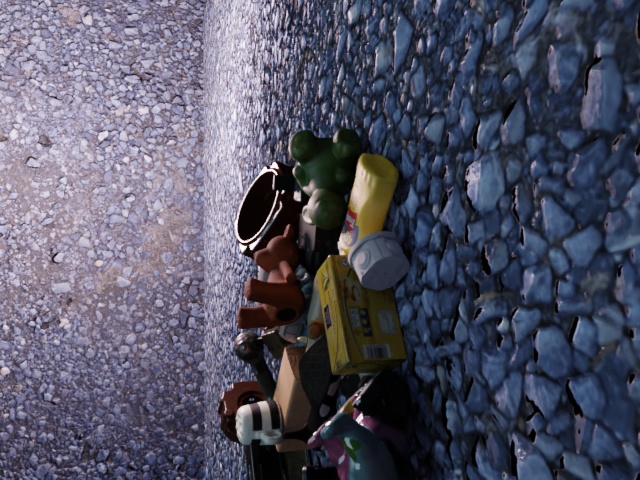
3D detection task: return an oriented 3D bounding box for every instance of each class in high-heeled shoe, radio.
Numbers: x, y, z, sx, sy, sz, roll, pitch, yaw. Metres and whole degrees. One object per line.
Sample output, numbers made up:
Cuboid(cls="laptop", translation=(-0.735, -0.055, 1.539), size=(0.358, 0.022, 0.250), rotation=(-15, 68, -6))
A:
Cuboid(cls="high-heeled shoe", translation=(0.027, 0.260, 0.920), size=(0.086, 0.145, 0.248), rotation=(42, 112, 45))
Cuboid(cls="radio", translation=(-0.082, 0.510, 1.133), size=(0.073, 0.131, 0.230), rotation=(112, 152, -48))

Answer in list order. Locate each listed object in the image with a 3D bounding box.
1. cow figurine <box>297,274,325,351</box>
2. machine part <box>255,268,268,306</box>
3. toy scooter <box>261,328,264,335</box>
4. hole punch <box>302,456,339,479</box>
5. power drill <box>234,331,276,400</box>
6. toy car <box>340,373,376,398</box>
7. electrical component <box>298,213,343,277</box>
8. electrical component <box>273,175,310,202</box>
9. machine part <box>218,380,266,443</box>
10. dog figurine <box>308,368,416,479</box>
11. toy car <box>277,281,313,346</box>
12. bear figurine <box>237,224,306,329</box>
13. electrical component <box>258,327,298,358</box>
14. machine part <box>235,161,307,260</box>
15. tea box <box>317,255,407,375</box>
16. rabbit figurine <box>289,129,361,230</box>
Cuboid(cls="cow figurine", translation=(0.009, 0.144, 0.956), size=(0.127, 0.085, 0.194), rotation=(-172, 92, -88))
Cuboid(cls="machine part", translation=(-0.115, 0.088, 1.340), size=(0.079, 0.079, 0.243), rotation=(-125, 41, -59))
Cuboid(cls="toy scooter", translation=(-0.089, 0.186, 1.262), size=(0.184, 0.075, 0.135), rotation=(-157, 69, -66))
Cuboid(cls="hole punch", translation=(0.029, 0.437, 0.920), size=(0.115, 0.092, 0.142), rotation=(61, -164, -64))
Cuboid(cls="power drill", translation=(-0.139, 0.308, 1.244), size=(0.207, 0.086, 0.232), rotation=(59, 173, -3))
Cuboid(cls="toy car", translation=(0.073, 0.284, 0.824), size=(0.073, 0.056, 0.201), rotation=(159, 110, -63))
Cuboid(cls="electrical component", translation=(-0.002, -0.003, 1.055), size=(0.115, 0.058, 0.134), rotation=(-148, 61, -66))
Cuboid(cls="electrical component", translation=(-0.028, -0.111, 1.043), size=(0.048, 0.119, 0.074), rotation=(-161, 76, -70))
Cuboid(cls="machine part", translation=(-0.164, 0.420, 1.325), size=(0.179, 0.179, 0.056), rotation=(-120, 40, -56))
Cuboid(cls="dog figurine", translation=(0.097, 0.303, 0.700), size=(0.219, 0.191, 0.108), rotation=(49, 144, 11))
Cuboid(cls="toy car", translation=(-0.038, 0.154, 1.081), size=(0.161, 0.103, 0.109), rotation=(114, 152, -43))
Cuboid(cls="bear figurine", translation=(-0.092, 0.063, 1.018), size=(0.120, 0.132, 0.196), rotation=(113, 153, -42))
Cuboid(cls="electrical component", translation=(-0.089, 0.211, 1.171), size=(0.102, 0.045, 0.078), rotation=(-34, 95, 42))
Cuboid(cls="machine part", translation=(-0.109, -0.063, 1.222), size=(0.201, 0.087, 0.201), rotation=(-55, 33, 22))
Cuboid(cls="tea box", translation=(0.059, 0.110, 0.810), size=(0.068, 0.098, 0.170), rotation=(122, 146, -54))
Cuboid(cls="rabbit figurine", translation=(0.003, -0.085, 0.927), size=(0.159, 0.121, 0.170), rotation=(97, 175, -56))
